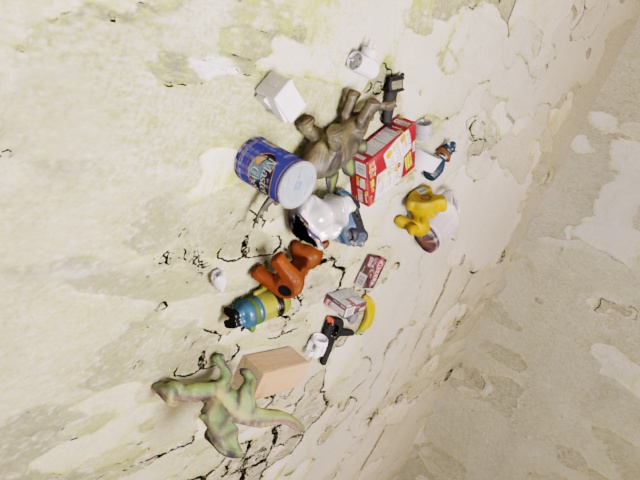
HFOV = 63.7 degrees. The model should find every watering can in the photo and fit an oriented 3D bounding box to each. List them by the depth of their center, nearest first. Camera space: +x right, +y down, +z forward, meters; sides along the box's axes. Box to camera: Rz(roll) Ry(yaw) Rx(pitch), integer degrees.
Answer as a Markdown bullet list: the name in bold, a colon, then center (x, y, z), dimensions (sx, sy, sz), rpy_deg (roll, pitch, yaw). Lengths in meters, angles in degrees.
- **watering can**: center (0.452, -0.038, 1.918), dimensions (0.227, 0.105, 0.340), rpy_deg (-45, 145, -18)

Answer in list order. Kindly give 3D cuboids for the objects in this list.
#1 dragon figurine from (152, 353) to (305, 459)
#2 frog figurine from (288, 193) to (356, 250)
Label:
- **dragon figurine**: center (-0.206, 0.425, 1.231), dimensions (0.120, 0.409, 0.247), rpy_deg (-53, -170, 21)
- **frog figurine**: center (0.004, -0.064, 1.274), dimensions (0.162, 0.137, 0.121), rpy_deg (-46, -174, -30)
